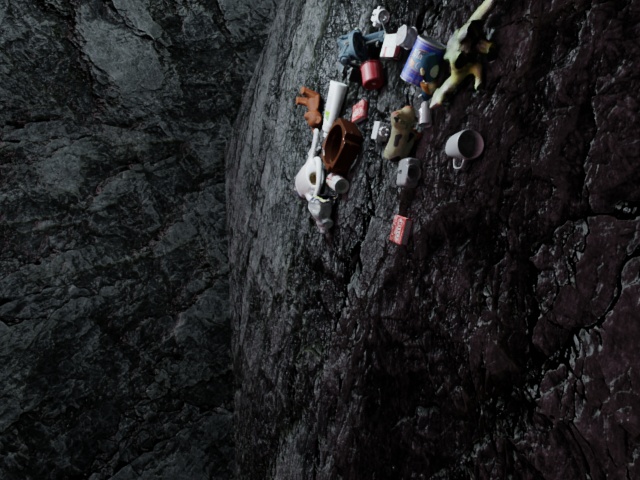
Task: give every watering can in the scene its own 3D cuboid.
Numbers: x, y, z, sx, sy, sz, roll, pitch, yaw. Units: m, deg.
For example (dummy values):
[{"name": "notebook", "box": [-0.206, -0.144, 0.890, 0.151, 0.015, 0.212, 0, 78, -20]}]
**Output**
[{"name": "watering can", "box": [-0.043, -0.330, 2.425, 0.221, 0.104, 0.353, 145, 129, -60]}]

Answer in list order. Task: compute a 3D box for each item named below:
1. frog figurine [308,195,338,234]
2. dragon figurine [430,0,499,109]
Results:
[{"name": "frog figurine", "box": [0.007, -0.112, 2.228, 0.139, 0.123, 0.157, -50, -30, -69]}, {"name": "dragon figurine", "box": [0.418, -0.573, 1.499, 0.246, 0.122, 0.405, -118, 44, -66]}]
